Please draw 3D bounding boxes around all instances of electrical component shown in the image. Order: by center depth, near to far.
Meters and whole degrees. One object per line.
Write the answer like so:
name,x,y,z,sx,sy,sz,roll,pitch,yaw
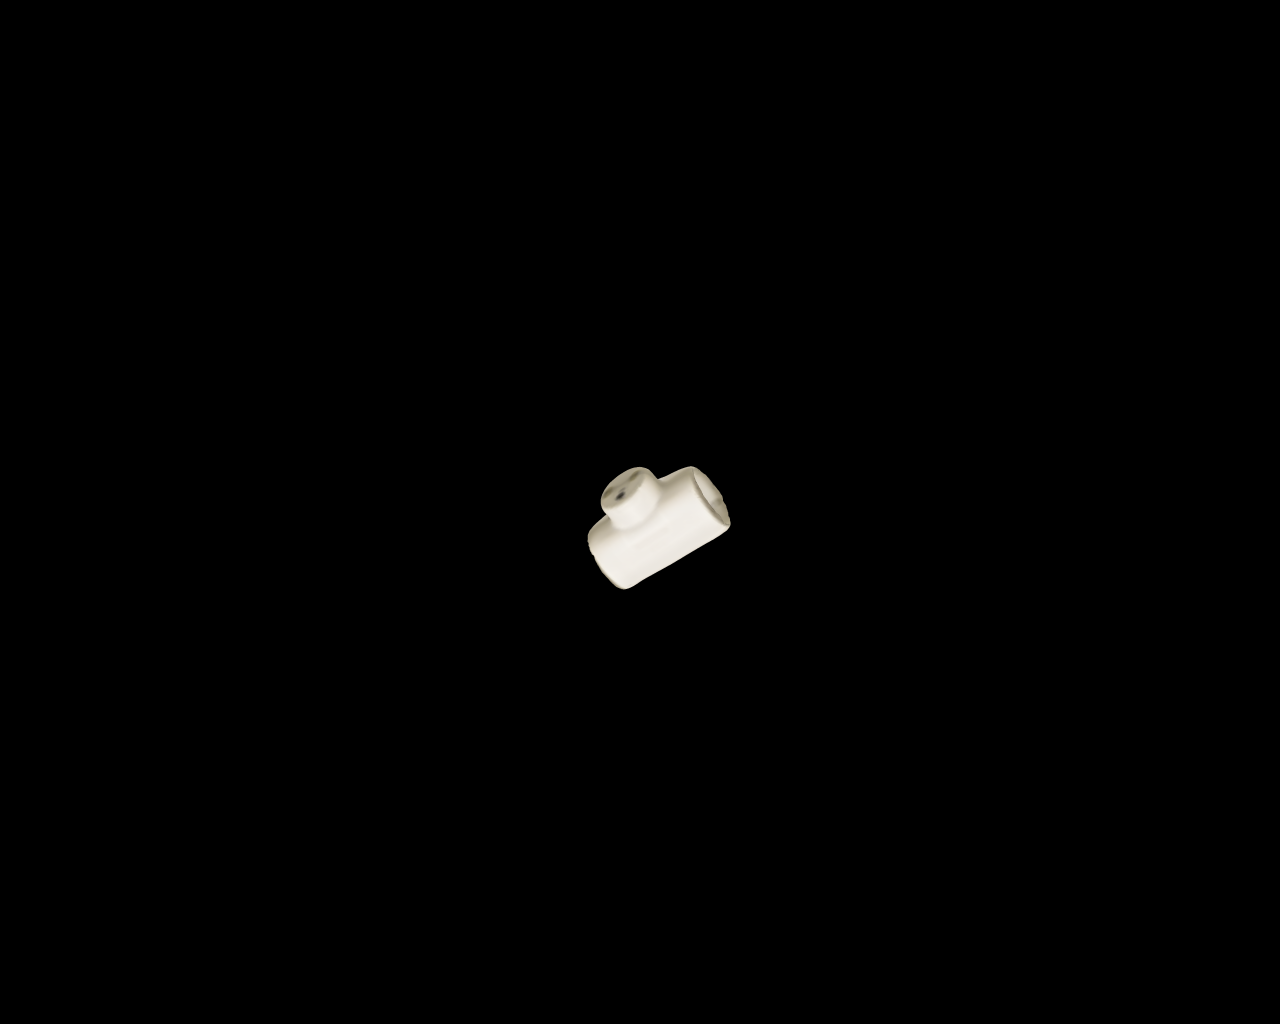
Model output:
electrical component,0.001,-0.003,0.650,0.077,0.079,0.043,-32,26,18
